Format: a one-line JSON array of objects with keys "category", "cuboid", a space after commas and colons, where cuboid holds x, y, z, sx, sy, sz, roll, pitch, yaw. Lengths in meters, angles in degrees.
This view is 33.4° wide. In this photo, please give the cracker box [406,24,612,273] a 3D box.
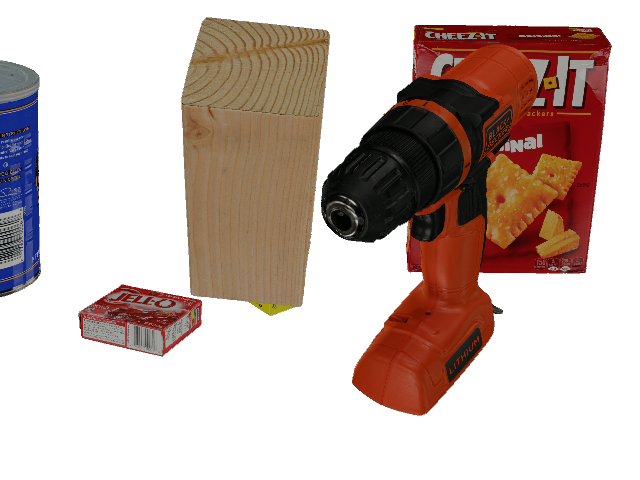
[{"category": "cracker box", "cuboid": [0.160, -0.077, 0.943, 0.164, 0.214, 0.072, 1, 24, 3]}]

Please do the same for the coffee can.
[{"category": "coffee can", "cuboid": [-0.241, -0.043, 0.718, 0.103, 0.140, 0.103, 4, 22, -2]}]

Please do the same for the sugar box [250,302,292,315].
[{"category": "sugar box", "cuboid": [-0.065, -0.017, 1.150, 0.048, 0.176, 0.093, -18, 28, -33]}]

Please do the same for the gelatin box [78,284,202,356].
[{"category": "gelatin box", "cuboid": [-0.165, 0.071, 0.980, 0.089, 0.030, 0.073, 10, 22, 21]}]

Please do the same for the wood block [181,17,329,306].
[{"category": "wood block", "cuboid": [-0.048, -0.050, 0.782, 0.091, 0.090, 0.206, 6, -40, 1]}]

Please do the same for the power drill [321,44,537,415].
[{"category": "power drill", "cuboid": [0.058, 0.003, 0.585, 0.057, 0.188, 0.184, 24, 41, 26]}]
